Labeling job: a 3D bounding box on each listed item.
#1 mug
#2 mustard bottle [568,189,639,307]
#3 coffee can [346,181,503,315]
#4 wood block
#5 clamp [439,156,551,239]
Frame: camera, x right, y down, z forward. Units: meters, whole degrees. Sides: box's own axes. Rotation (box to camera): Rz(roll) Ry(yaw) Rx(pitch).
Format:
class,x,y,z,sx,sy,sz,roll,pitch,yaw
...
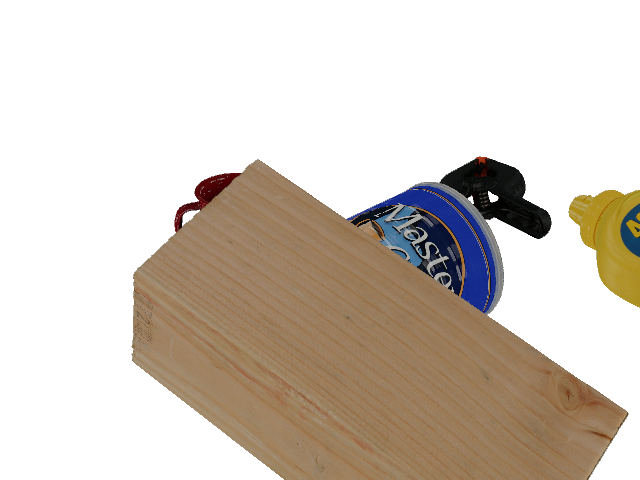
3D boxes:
class,x,y,z,sx,sy,sz,roll,pitch,yaw
mug,-0.107,-0.020,1.210,0.117,0.081,0.093,-7,30,-15
mustard bottle,0.228,0.013,0.649,0.096,0.058,0.192,-26,36,-26
coffee can,0.036,0.032,0.704,0.140,0.103,0.103,-25,14,-31
wood block,0.020,0.068,0.496,0.206,0.090,0.090,35,-33,14
clamp,0.150,-0.036,0.942,0.120,0.039,0.171,5,27,19
